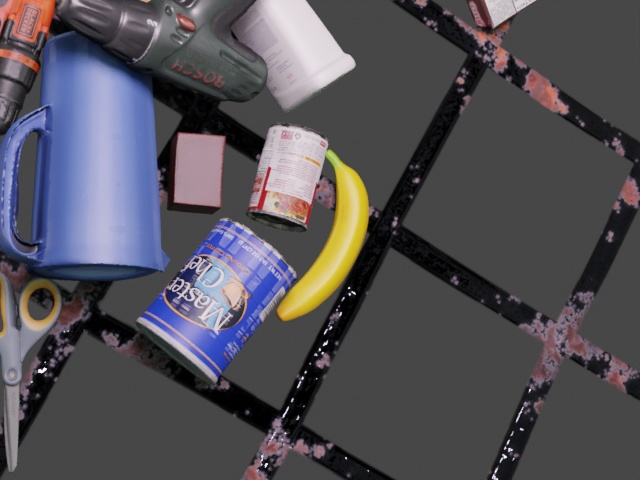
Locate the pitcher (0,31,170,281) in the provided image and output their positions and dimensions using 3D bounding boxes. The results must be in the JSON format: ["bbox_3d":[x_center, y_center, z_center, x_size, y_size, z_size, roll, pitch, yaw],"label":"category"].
[{"bbox_3d":[-0.231,-0.081,1.059,0.145,0.149,0.243,-3,81,4],"label":"pitcher"}]

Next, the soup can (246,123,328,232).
[{"bbox_3d":[-0.035,-0.067,1.148,0.068,0.069,0.102,17,79,-14],"label":"soup can"}]

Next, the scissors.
[{"bbox_3d":[-0.294,0.124,1.081,0.096,0.016,0.202,-16,89,-16],"label":"scissors"}]

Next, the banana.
[{"bbox_3d":[0.011,0.003,1.173,0.069,0.037,0.198,16,79,4],"label":"banana"}]

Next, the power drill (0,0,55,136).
[{"bbox_3d":[-0.367,-0.213,1.063,0.187,0.057,0.184,20,73,-23],"label":"power drill"}]

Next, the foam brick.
[{"bbox_3d":[-0.132,-0.070,1.129,0.053,0.051,0.078,5,83,-15],"label":"foam brick"}]

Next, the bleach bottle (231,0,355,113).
[{"bbox_3d":[-0.069,-0.264,1.139,0.068,0.103,0.251,-36,96,-34],"label":"bleach bottle"}]

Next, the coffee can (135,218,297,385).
[{"bbox_3d":[-0.106,0.063,1.096,0.102,0.103,0.140,41,75,-9],"label":"coffee can"}]

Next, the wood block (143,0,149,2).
[{"bbox_3d":[-0.169,-0.330,1.066,0.090,0.090,0.206,25,112,-4],"label":"wood block"}]

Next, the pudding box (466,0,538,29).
[{"bbox_3d":[0.207,-0.315,1.241,0.090,0.039,0.113,-34,116,-17],"label":"pudding box"}]
